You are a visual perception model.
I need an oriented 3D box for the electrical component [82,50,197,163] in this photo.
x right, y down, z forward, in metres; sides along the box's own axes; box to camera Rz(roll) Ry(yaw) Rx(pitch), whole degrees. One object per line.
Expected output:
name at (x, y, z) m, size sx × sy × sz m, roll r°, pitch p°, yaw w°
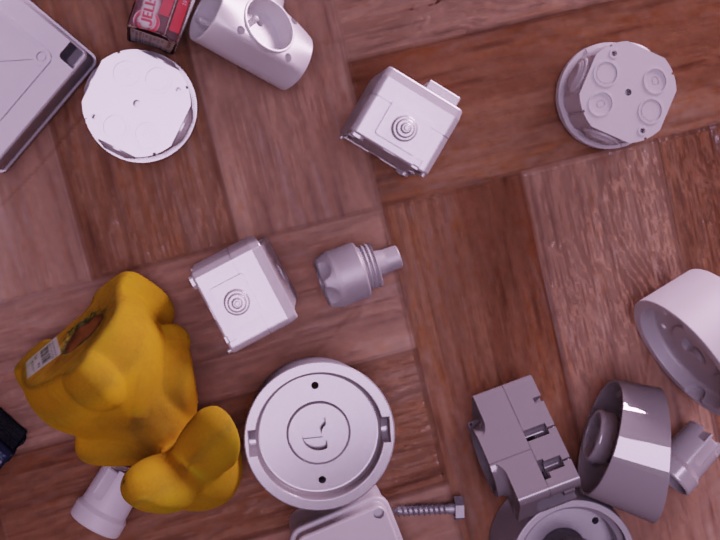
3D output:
electrical component at (-0.156, -0.116, 0.760) m, size 0.080 × 0.051 × 0.080 m, roll -1°, pitch 95°, yaw -7°

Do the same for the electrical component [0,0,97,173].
electrical component at (-0.259, -0.141, 0.741) m, size 0.109 × 0.056 × 0.108 m, roll 40°, pitch 89°, yaw -9°

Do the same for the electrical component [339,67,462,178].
electrical component at (0.030, -0.107, 0.762) m, size 0.062 × 0.096 × 0.061 m, roll 30°, pitch 91°, yaw -9°

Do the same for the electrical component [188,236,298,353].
electrical component at (-0.079, 0.014, 0.759) m, size 0.061 × 0.096 × 0.061 m, roll -28°, pitch 98°, yaw -5°

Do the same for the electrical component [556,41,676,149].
electrical component at (0.191, -0.131, 0.803) m, size 0.080 × 0.051 × 0.080 m, roll -1°, pitch 95°, yaw -7°

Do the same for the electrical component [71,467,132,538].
electrical component at (-0.183, 0.167, 0.789) m, size 0.040 × 0.040 × 0.046 m, roll 31°, pitch 85°, yaw -9°

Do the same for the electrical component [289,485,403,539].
electrical component at (0.000, 0.227, 0.809) m, size 0.078 × 0.057 × 0.113 m, roll -22°, pitch 98°, yaw -5°

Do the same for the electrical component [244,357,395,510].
electrical component at (-0.032, 0.115, 0.792) m, size 0.108 × 0.060 × 0.108 m, roll -1°, pitch 95°, yaw -7°

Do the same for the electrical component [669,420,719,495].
electrical component at (0.257, 0.147, 0.845) m, size 0.046 × 0.040 × 0.040 m, roll -45°, pitch 99°, yaw -8°

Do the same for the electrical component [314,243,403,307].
electrical component at (0.000, 0.000, 0.795) m, size 0.062 × 0.043 × 0.043 m, roll -19°, pitch 97°, yaw -6°

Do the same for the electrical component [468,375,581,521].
electrical component at (0.118, 0.133, 0.800) m, size 0.056 × 0.050 × 0.089 m, roll -20°, pitch 62°, yaw -5°

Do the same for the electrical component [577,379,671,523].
electrical component at (0.204, 0.133, 0.808) m, size 0.064 × 0.099 × 0.099 m, roll 17°, pitch 93°, yaw -2°

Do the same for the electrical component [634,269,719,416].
electrical component at (0.265, 0.049, 0.804) m, size 0.060 × 0.108 × 0.108 m, roll -36°, pitch 99°, yaw -9°

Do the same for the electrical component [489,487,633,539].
electrical component at (0.159, 0.219, 0.827) m, size 0.108 × 0.060 × 0.108 m, roll -1°, pitch 95°, yaw -8°

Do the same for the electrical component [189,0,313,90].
electrical component at (-0.074, -0.179, 0.763) m, size 0.077 × 0.044 × 0.079 m, roll 25°, pitch 58°, yaw -33°
